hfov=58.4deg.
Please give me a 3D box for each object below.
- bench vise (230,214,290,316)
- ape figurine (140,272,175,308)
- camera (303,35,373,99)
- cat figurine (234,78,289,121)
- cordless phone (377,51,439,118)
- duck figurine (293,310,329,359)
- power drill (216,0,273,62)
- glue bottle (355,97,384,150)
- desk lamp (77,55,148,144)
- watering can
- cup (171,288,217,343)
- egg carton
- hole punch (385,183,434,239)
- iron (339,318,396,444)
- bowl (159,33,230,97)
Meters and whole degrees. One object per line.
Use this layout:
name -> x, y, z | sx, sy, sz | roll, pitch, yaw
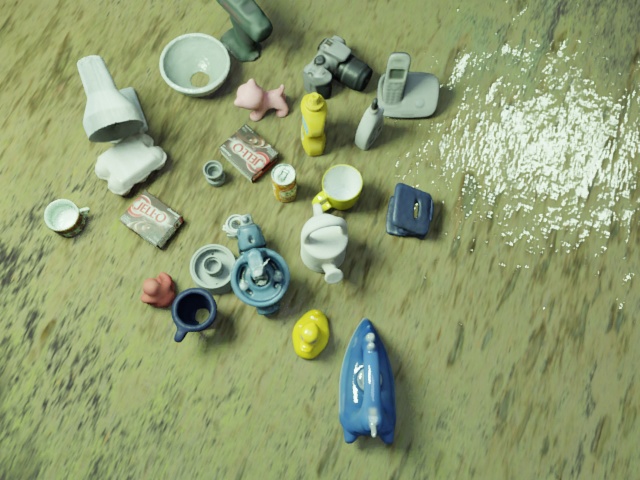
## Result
bench vise -> -0.142, 0.043, 1.167 | 0.121, 0.220, 0.207 | -32, 76, -11
ape figurine -> -0.345, 0.104, 1.207 | 0.078, 0.092, 0.076 | -32, 76, -11
camera -> 0.048, -0.410, 1.380 | 0.136, 0.101, 0.143 | 32, 74, 8
cat figurine -> -0.139, -0.336, 1.341 | 0.128, 0.118, 0.067 | -13, 73, -6
cordless phone -> 0.210, -0.365, 1.326 | 0.147, 0.185, 0.094 | -2, 72, -2
duck figurine -> -0.019, 0.193, 1.193 | 0.077, 0.086, 0.104 | 18, 73, 4
power drill -> -0.201, -0.531, 1.354 | 0.076, 0.208, 0.229 | -43, 78, -13
glue bottle -> 0.118, -0.273, 1.300 | 0.037, 0.173, 0.078 | 37, 75, 10
desk lamp -> -0.462, -0.292, 1.267 | 0.118, 0.213, 0.203 | -21, 74, -8
watering can -> 0.013, 0.004, 1.197 | 0.101, 0.194, 0.172 | -33, 76, -11
cup -> -0.260, 0.165, 1.189 | 0.091, 0.095, 0.118 | 25, 73, 6
egg carton -> -0.431, -0.175, 1.306 | 0.150, 0.069, 0.107 | -42, 78, -13
hole punch -> 0.204, -0.066, 1.280 | 0.101, 0.091, 0.109 | 8, 72, 1
iron -> 0.098, 0.272, 1.142 | 0.118, 0.141, 0.258 | 0, 72, -2
bowl -> -0.297, -0.409, 1.382 | 0.167, 0.075, 0.167 | 1, 72, -2
